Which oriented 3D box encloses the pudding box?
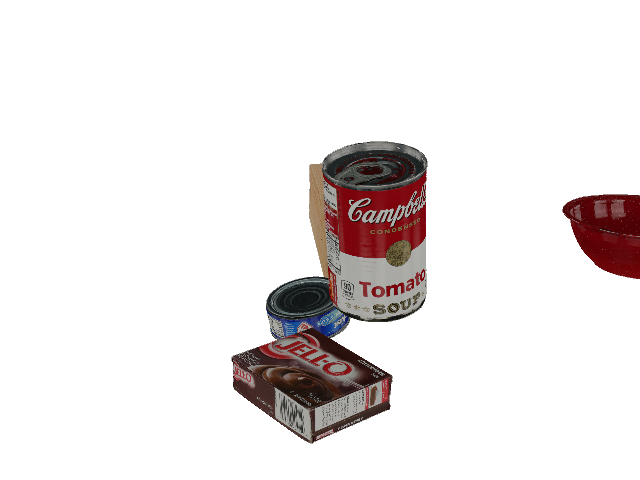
[{"bbox_3d":[-0.008,0.121,0.909,0.089,0.039,0.114,-18,31,-35],"label":"pudding box"}]

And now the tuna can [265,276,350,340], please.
[{"bbox_3d":[-0.013,0.072,1.115,0.086,0.034,0.086,-9,26,4],"label":"tuna can"}]

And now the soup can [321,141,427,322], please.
[{"bbox_3d":[0.037,-0.006,0.708,0.068,0.102,0.068,-3,29,1],"label":"soup can"}]

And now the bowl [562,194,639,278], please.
[{"bbox_3d":[0.321,-0.001,1.064,0.162,0.055,0.162,1,17,-1],"label":"bowl"}]

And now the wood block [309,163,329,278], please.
[{"bbox_3d":[0.040,-0.022,1.396,0.090,0.090,0.206,-2,27,-7],"label":"wood block"}]
